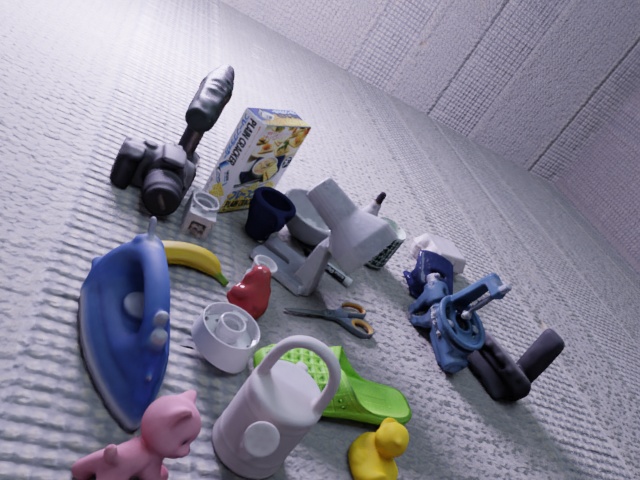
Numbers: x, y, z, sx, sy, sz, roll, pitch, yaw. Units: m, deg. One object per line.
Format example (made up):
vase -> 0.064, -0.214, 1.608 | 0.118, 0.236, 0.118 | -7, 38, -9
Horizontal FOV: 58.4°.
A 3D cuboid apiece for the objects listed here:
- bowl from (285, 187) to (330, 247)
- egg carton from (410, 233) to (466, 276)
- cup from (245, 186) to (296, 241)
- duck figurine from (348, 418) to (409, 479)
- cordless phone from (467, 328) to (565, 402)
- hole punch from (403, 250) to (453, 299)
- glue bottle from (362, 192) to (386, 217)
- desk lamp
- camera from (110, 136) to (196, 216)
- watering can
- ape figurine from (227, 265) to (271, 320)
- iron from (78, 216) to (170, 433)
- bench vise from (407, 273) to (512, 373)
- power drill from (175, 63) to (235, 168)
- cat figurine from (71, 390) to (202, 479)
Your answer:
bowl -> -0.019, -0.037, 1.249 | 0.168, 0.074, 0.167 | 27, 27, -15
egg carton -> 0.311, 0.042, 1.506 | 0.151, 0.069, 0.107 | 14, 33, -36
cup -> -0.103, -0.036, 1.129 | 0.092, 0.095, 0.117 | 17, 31, -31
duck figurine -> 0.091, 0.298, 0.807 | 0.077, 0.086, 0.104 | 30, 27, -8
cordless phone -> 0.404, 0.227, 1.174 | 0.094, 0.185, 0.147 | 4, 39, -46
hole punch -> 0.265, 0.091, 1.347 | 0.109, 0.091, 0.101 | 23, 28, -22
glue bottle -> 0.097, -0.037, 1.273 | 0.037, 0.173, 0.078 | 8, 36, -42
desk lamp -> 0.010, 0.004, 1.059 | 0.203, 0.213, 0.118 | 38, 26, 7
camera -> -0.295, -0.117, 1.035 | 0.143, 0.100, 0.136 | 21, 29, -26
watering can -> -0.046, 0.199, 0.692 | 0.101, 0.194, 0.172 | 25, 28, -18
ape figurine -> -0.108, 0.079, 0.936 | 0.078, 0.092, 0.076 | 10, 35, -40
iron -> -0.223, 0.092, 0.725 | 0.119, 0.141, 0.257 | 15, 33, -34
bench vise -> 0.274, 0.127, 1.152 | 0.122, 0.219, 0.207 | 4, 39, -46
power drill -> -0.248, -0.251, 1.192 | 0.076, 0.208, 0.229 | 27, 27, -15
cat figurine -> -0.179, 0.211, 0.604 | 0.067, 0.117, 0.128 | 46, 29, 23
